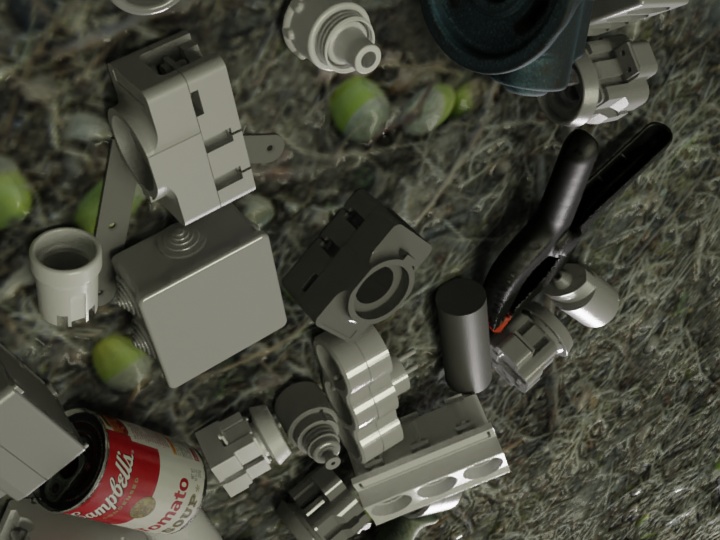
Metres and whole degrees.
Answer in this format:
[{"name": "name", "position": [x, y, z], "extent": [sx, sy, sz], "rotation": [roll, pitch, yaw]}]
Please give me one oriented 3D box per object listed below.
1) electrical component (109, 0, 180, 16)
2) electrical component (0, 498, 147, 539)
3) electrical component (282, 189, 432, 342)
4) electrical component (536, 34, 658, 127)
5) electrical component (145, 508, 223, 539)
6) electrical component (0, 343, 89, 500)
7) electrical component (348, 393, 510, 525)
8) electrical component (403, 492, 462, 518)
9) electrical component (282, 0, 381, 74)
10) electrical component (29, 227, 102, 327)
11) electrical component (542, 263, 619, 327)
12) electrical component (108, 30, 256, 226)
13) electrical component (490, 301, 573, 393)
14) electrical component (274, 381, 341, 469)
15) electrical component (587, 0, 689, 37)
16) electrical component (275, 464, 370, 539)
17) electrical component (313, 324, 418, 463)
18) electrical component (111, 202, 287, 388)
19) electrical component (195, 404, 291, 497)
[{"name": "electrical component", "position": [-0.112, -0.156, 0.525], "extent": [0.055, 0.047, 0.055], "rotation": [-23, 136, -24]}, {"name": "electrical component", "position": [-0.205, 0.195, 0.749], "extent": [0.089, 0.050, 0.055], "rotation": [8, 118, -44]}, {"name": "electrical component", "position": [0.000, 0.000, 0.748], "extent": [0.089, 0.055, 0.050], "rotation": [-50, 140, 7]}, {"name": "electrical component", "position": [0.163, -0.133, 0.764], "extent": [0.057, 0.058, 0.078], "rotation": [-14, 171, -29]}, {"name": "electrical component", "position": [-0.151, 0.205, 0.808], "extent": [0.079, 0.044, 0.077], "rotation": [-34, 139, -12]}, {"name": "electrical component", "position": [-0.214, 0.092, 0.643], "extent": [0.061, 0.061, 0.096], "rotation": [-38, 140, -7]}, {"name": "electrical component", "position": [0.055, 0.156, 0.900], "extent": [0.121, 0.063, 0.078], "rotation": [-23, 146, 3]}, {"name": "electrical component", "position": [0.060, 0.193, 0.969], "extent": [0.047, 0.055, 0.055], "rotation": [6, 120, -46]}, {"name": "electrical component", "position": [-0.012, -0.134, 0.617], "extent": [0.048, 0.062, 0.048], "rotation": [-22, 135, -24]}, {"name": "electrical component", "position": [-0.170, 0.005, 0.623], "extent": [0.040, 0.040, 0.046], "rotation": [-18, 140, -28]}, {"name": "electrical component", "position": [0.189, 0.018, 0.933], "extent": [0.043, 0.043, 0.081], "rotation": [-51, 140, 8]}, {"name": "electrical component", "position": [-0.102, -0.076, 0.597], "extent": [0.056, 0.050, 0.089], "rotation": [-30, 135, -21]}, {"name": "electrical component", "position": [0.144, 0.064, 0.922], "extent": [0.057, 0.058, 0.078], "rotation": [-41, 164, -9]}, {"name": "electrical component", "position": [-0.035, 0.118, 0.807], "extent": [0.040, 0.078, 0.040], "rotation": [-15, 130, -19]}, {"name": "electrical component", "position": [0.163, -0.200, 0.706], "extent": [0.047, 0.083, 0.075], "rotation": [-11, 92, -34]}, {"name": "electrical component", "position": [-0.033, 0.202, 0.896], "extent": [0.057, 0.058, 0.078], "rotation": [-39, 140, -11]}, {"name": "electrical component", "position": [0.014, 0.086, 0.837], "extent": [0.074, 0.052, 0.138], "rotation": [-29, 138, -18]}, {"name": "electrical component", "position": [-0.101, 0.013, 0.676], "extent": [0.100, 0.048, 0.099], "rotation": [-29, 141, -19]}, {"name": "electrical component", "position": [-0.085, 0.131, 0.800], "extent": [0.055, 0.048, 0.066], "rotation": [-29, 139, -7]}]
